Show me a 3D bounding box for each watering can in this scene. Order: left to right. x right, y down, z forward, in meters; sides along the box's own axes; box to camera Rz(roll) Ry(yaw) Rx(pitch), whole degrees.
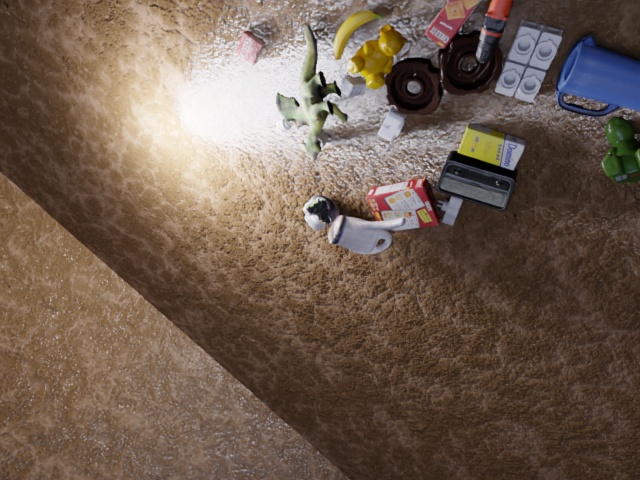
[{"bbox_3d":[0.153,-0.030,1.803,0.224,0.106,0.341,15,155,-8],"label":"watering can"}]

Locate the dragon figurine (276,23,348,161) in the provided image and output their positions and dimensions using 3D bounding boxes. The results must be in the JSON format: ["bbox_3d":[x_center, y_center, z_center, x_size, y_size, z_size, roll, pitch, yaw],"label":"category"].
[{"bbox_3d":[-0.055,-0.458,1.663,0.241,0.124,0.406,-9,105,36],"label":"dragon figurine"}]

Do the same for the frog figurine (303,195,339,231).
[{"bbox_3d":[0.006,-0.098,1.950,0.137,0.124,0.158,11,168,7],"label":"frog figurine"}]
